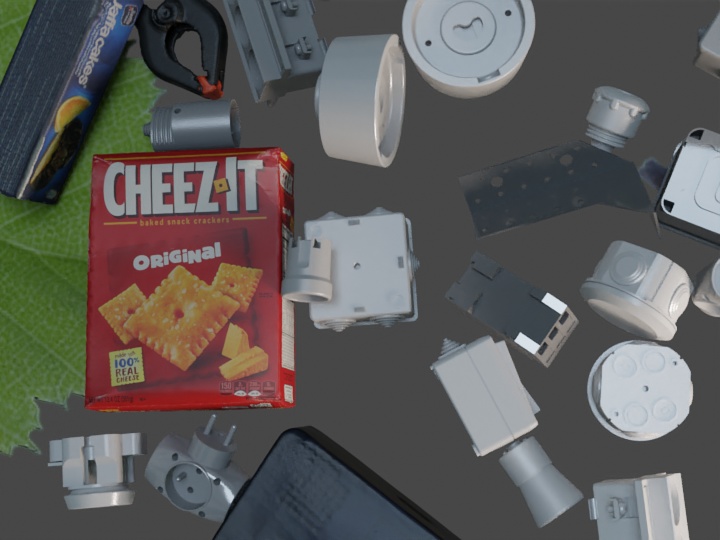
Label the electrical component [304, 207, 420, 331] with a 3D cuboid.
[{"bbox_3d":[0.000,0.000,0.892,0.100,0.048,0.099,-5,81,6],"label":"electrical component"}]

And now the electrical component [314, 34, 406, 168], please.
[{"bbox_3d":[-0.003,-0.141,0.885,0.060,0.108,0.108,6,83,14],"label":"electrical component"}]

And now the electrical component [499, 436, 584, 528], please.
[{"bbox_3d":[0.141,0.166,0.857,0.044,0.044,0.065,-35,75,1],"label":"electrical component"}]

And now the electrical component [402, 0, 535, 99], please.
[{"bbox_3d":[0.091,-0.196,0.903,0.108,0.060,0.108,-1,82,6],"label":"electrical component"}]

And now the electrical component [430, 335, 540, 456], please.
[{"bbox_3d":[0.099,0.093,0.860,0.061,0.061,0.096,-28,80,2],"label":"electrical component"}]

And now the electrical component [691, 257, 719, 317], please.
[{"bbox_3d":[0.306,0.018,0.840,0.079,0.077,0.044,21,85,9],"label":"electrical component"}]

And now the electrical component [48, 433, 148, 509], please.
[{"bbox_3d":[-0.216,0.167,0.889,0.078,0.058,0.057,-6,78,6],"label":"electrical component"}]

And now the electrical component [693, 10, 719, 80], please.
[{"bbox_3d":[0.333,-0.190,0.880,0.100,0.048,0.099,32,87,10],"label":"electrical component"}]

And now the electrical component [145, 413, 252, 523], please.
[{"bbox_3d":[-0.126,0.155,0.880,0.077,0.044,0.079,28,105,9],"label":"electrical component"}]

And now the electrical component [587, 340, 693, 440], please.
[{"bbox_3d":[0.222,0.095,0.851,0.080,0.051,0.080,-1,82,6],"label":"electrical component"}]

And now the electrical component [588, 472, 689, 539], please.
[{"bbox_3d":[0.218,0.221,0.827,0.063,0.079,0.121,-10,80,27],"label":"electrical component"}]

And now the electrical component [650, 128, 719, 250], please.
[{"bbox_3d":[0.300,-0.056,0.861,0.113,0.057,0.078,22,85,9],"label":"electrical component"}]

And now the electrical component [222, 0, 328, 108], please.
[{"bbox_3d":[-0.074,-0.213,0.921,0.063,0.079,0.121,-15,80,-18],"label":"electrical component"}]

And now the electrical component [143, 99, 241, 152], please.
[{"bbox_3d":[-0.147,-0.123,0.928,0.081,0.043,0.043,-3,82,6],"label":"electrical component"}]

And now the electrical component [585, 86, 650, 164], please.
[{"bbox_3d":[0.207,-0.118,0.889,0.048,0.048,0.062,24,107,9],"label":"electrical component"}]

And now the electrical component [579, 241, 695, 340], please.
[{"bbox_3d":[0.219,0.017,0.849,0.080,0.080,0.051,30,81,10],"label":"electrical component"}]

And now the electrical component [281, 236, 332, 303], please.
[{"bbox_3d":[-0.041,0.000,0.851,0.040,0.040,0.046,2,78,7],"label":"electrical component"}]
